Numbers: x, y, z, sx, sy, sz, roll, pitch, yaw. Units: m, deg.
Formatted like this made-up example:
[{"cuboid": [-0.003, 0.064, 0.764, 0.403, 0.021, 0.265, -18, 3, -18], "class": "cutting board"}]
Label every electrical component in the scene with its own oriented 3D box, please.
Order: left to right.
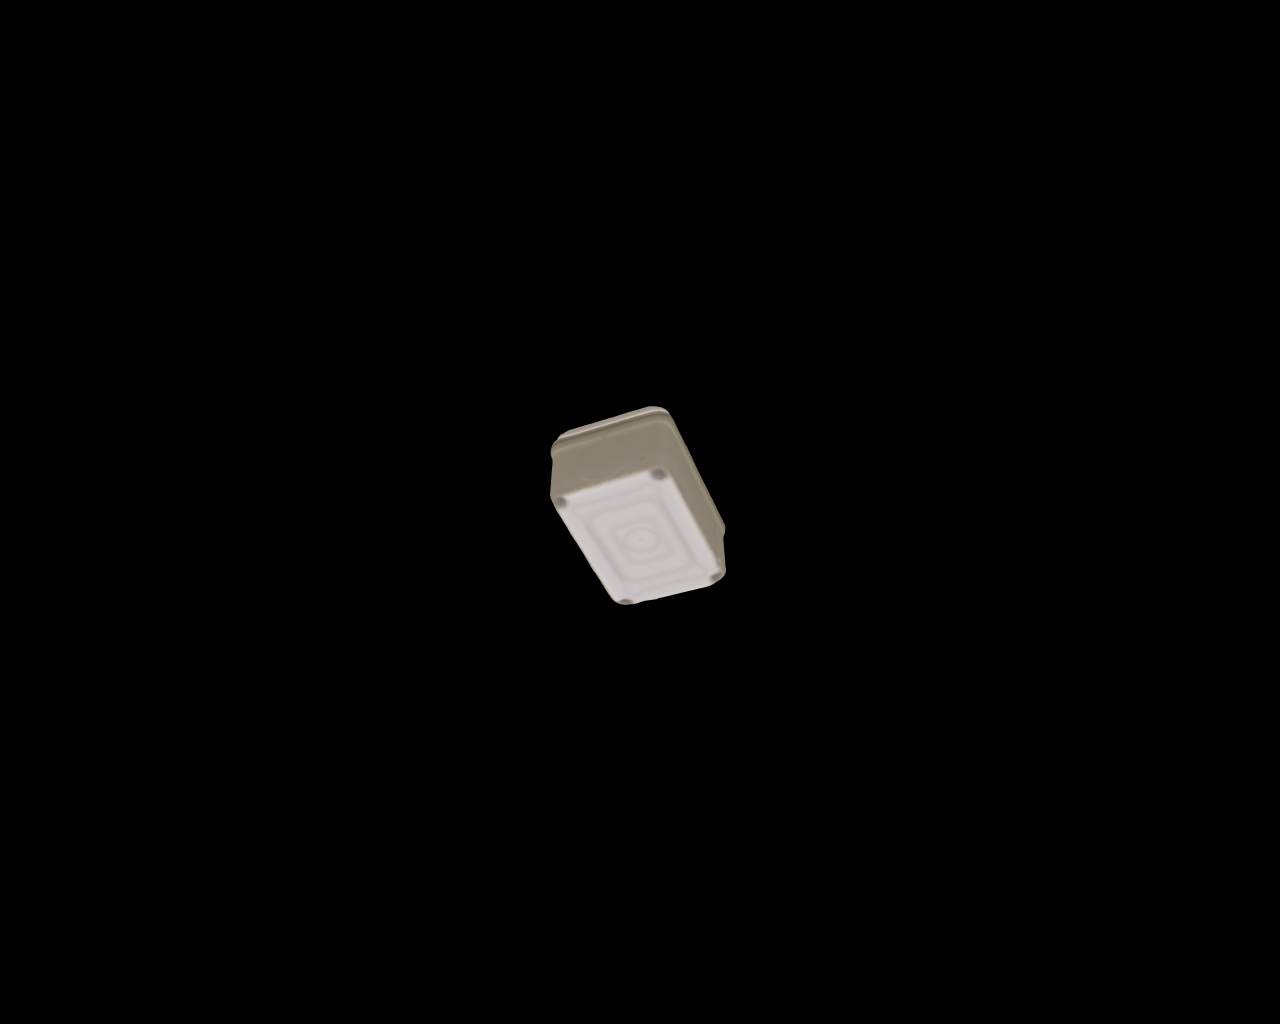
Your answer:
[{"cuboid": [0.001, -0.003, 0.650, 0.078, 0.057, 0.113, -15, -46, 15], "class": "electrical component"}]
